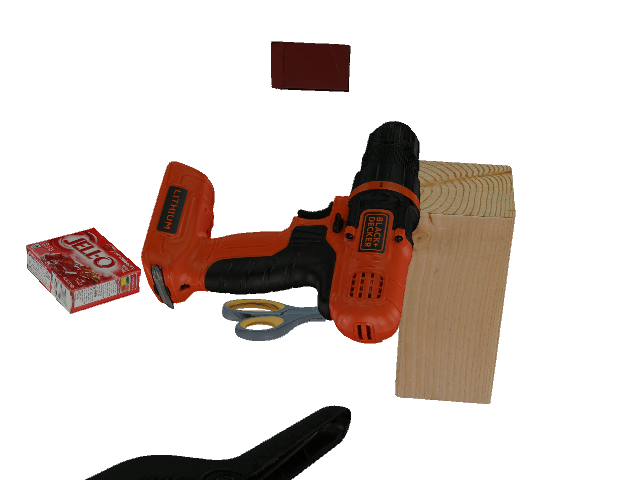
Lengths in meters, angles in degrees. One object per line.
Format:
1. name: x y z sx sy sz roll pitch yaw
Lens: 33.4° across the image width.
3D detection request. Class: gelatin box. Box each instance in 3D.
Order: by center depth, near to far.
1. gelatin box: -0.222 0.026 0.995 0.073 0.030 0.089 -17 39 -36

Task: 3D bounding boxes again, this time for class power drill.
1. power drill: -0.023 -0.015 0.764 0.188 0.184 0.057 2 -39 12

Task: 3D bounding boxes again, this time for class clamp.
1. clamp: -0.049 0.138 0.573 0.209 0.036 0.165 0 19 -13

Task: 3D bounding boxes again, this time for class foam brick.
1. foam brick: -0.011 -0.190 1.166 0.078 0.051 0.053 0 12 -16

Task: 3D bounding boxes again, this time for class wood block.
1. wood block: 0.119 0.040 0.969 0.091 0.206 0.090 4 34 5

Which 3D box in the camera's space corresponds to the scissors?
1. scissors: -0.011 0.089 1.186 0.202 0.016 0.096 4 21 1
